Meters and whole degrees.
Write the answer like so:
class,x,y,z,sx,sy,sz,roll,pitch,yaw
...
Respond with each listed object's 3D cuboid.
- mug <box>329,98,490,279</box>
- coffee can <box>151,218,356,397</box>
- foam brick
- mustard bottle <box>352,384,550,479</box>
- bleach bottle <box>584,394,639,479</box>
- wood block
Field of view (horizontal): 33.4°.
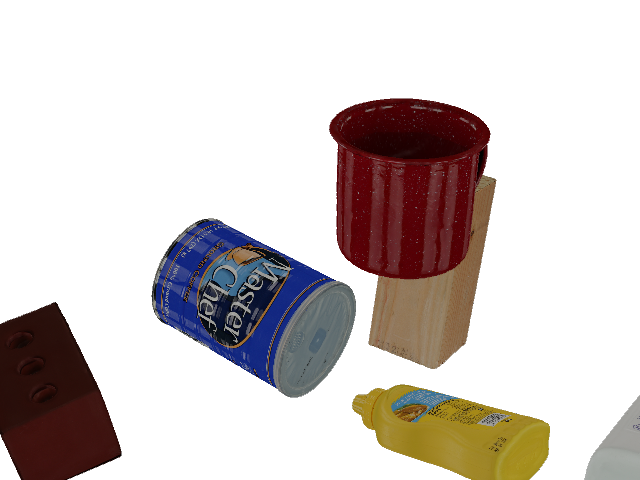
class,x,y,z,sx,sy,sz,roll,pitch,yaw
mug,0.059,-0.034,0.645,0.093,0.081,0.117,26,38,37
coffee can,-0.056,0.055,0.897,0.140,0.103,0.102,26,13,28
foam brick,-0.146,0.082,0.562,0.053,0.051,0.078,-23,42,-18
mustard bottle,0.110,0.176,1.001,0.192,0.058,0.096,12,19,38
bleach bottle,0.248,0.102,0.628,0.103,0.068,0.250,18,29,32
wood block,0.125,0.026,1.200,0.090,0.206,0.090,19,25,26
